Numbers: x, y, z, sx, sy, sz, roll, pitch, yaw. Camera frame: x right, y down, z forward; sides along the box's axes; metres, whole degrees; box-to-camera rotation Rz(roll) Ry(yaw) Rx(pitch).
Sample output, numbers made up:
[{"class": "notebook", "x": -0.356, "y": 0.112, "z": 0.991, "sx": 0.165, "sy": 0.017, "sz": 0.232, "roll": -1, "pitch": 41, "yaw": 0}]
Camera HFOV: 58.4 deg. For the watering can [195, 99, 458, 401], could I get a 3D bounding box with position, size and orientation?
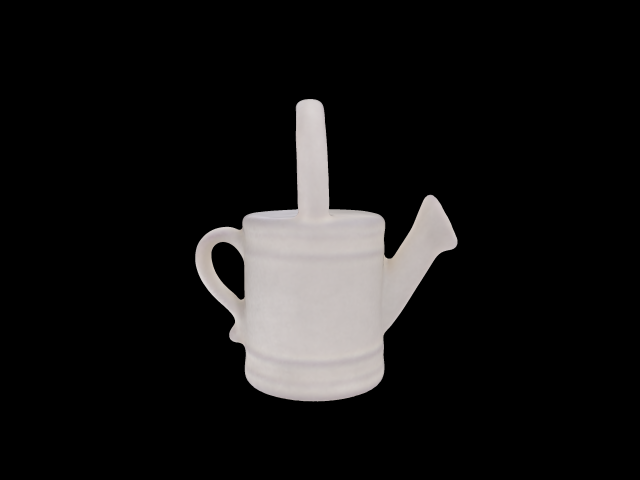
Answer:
[{"class": "watering can", "x": 0.004, "y": 0.001, "z": 0.402, "sx": 0.173, "sy": 0.194, "sz": 0.100, "roll": -3, "pitch": 7, "yaw": -20}]
